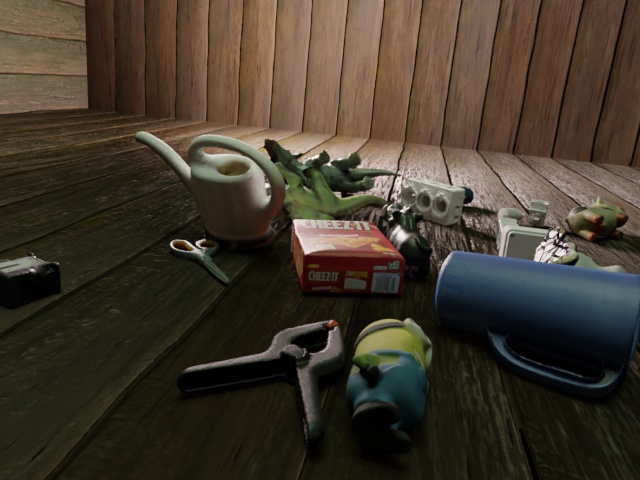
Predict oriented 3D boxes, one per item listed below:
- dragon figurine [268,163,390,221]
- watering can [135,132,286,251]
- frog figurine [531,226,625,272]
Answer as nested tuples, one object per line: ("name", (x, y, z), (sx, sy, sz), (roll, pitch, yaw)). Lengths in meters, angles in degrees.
("dragon figurine", (0.003, -0.058, 1.149), (0.410, 0.119, 0.248), (6, 34, -17))
("watering can", (-0.205, -0.100, 0.982), (0.349, 0.219, 0.106), (15, 37, 29))
("frog figurine", (0.434, 0.071, 0.859), (0.159, 0.122, 0.138), (40, 4, -9))
